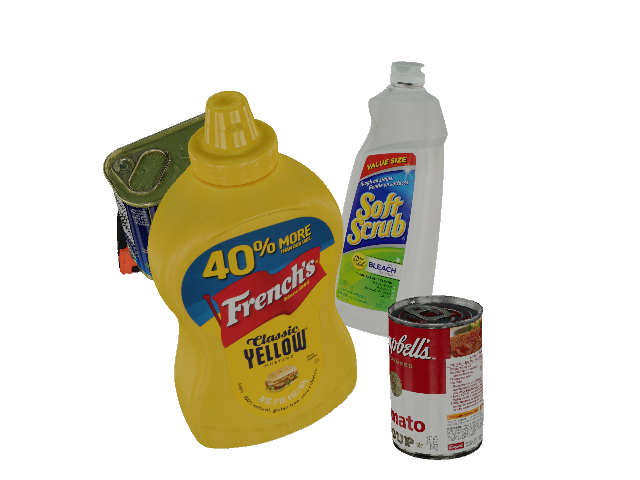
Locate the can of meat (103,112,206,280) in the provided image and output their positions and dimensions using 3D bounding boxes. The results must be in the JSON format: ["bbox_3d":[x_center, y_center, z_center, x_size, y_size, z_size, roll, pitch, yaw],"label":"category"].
[{"bbox_3d":[-0.088,-0.029,0.723,0.102,0.084,0.057,-25,53,-18],"label":"can of meat"}]

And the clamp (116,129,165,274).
[{"bbox_3d":[-0.141,-0.039,1.041,0.165,0.036,0.209,24,42,22],"label":"clamp"}]

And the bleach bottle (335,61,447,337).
[{"bbox_3d":[0.063,-0.040,0.992,0.103,0.251,0.067,15,20,31],"label":"bleach bottle"}]

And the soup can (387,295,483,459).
[{"bbox_3d":[0.083,0.097,0.769,0.068,0.102,0.068,-2,14,0],"label":"soup can"}]

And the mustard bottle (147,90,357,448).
[{"bbox_3d":[-0.034,0.014,0.527,0.096,0.191,0.058,-18,38,-15],"label":"mustard bottle"}]
